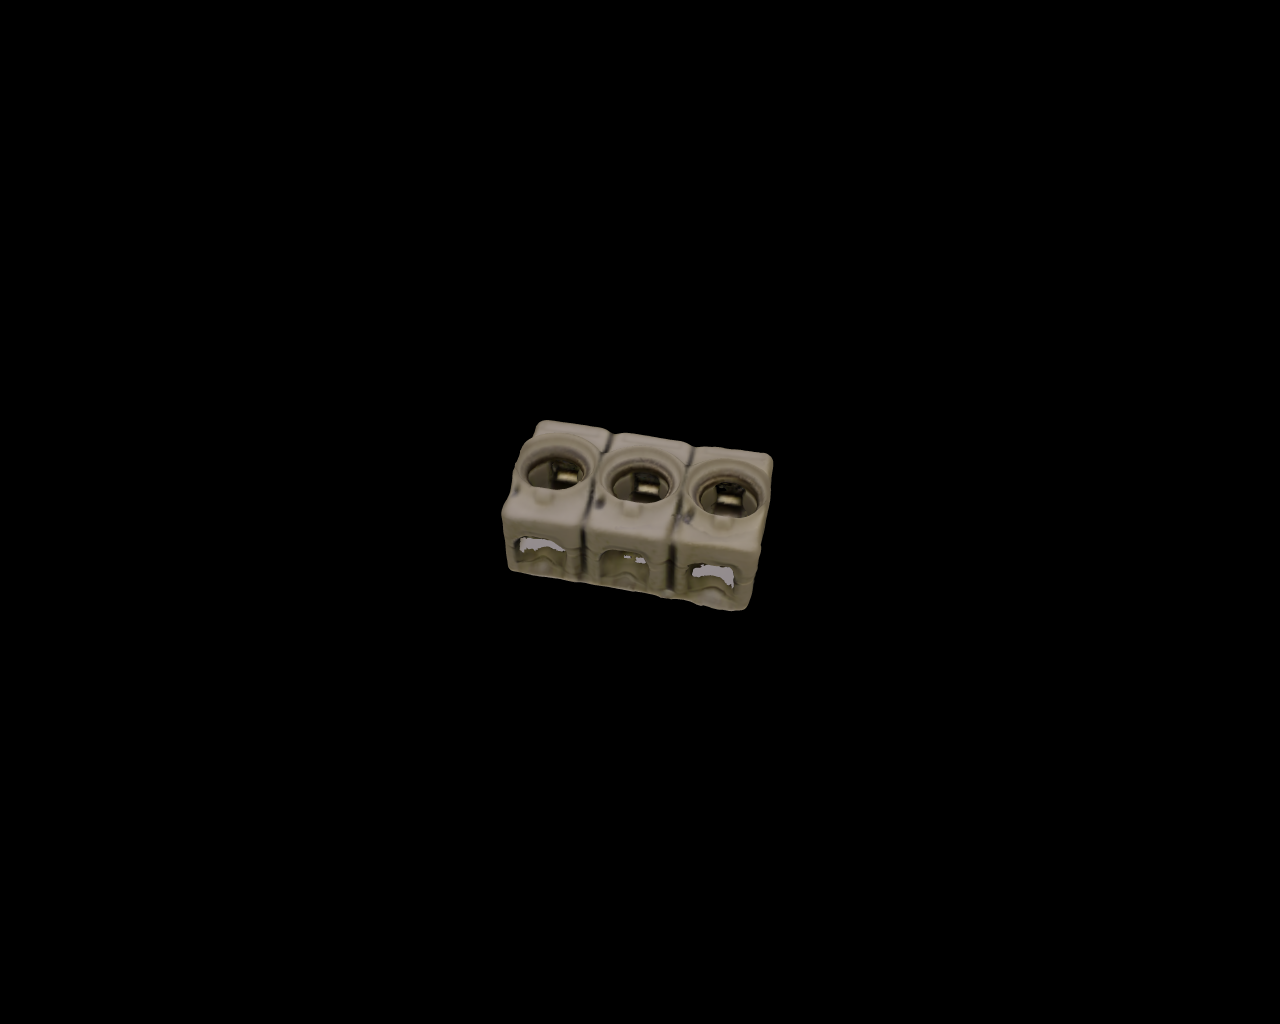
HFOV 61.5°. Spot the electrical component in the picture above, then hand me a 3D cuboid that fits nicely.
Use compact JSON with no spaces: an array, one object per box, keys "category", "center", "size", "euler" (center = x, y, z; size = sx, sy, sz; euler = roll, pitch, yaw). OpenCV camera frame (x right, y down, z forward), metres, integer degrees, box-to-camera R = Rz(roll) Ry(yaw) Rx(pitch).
[{"category":"electrical component","center":[0.001,-0.003,0.650],"size":[0.150,0.090,0.061],"euler":[9,-43,8]}]
